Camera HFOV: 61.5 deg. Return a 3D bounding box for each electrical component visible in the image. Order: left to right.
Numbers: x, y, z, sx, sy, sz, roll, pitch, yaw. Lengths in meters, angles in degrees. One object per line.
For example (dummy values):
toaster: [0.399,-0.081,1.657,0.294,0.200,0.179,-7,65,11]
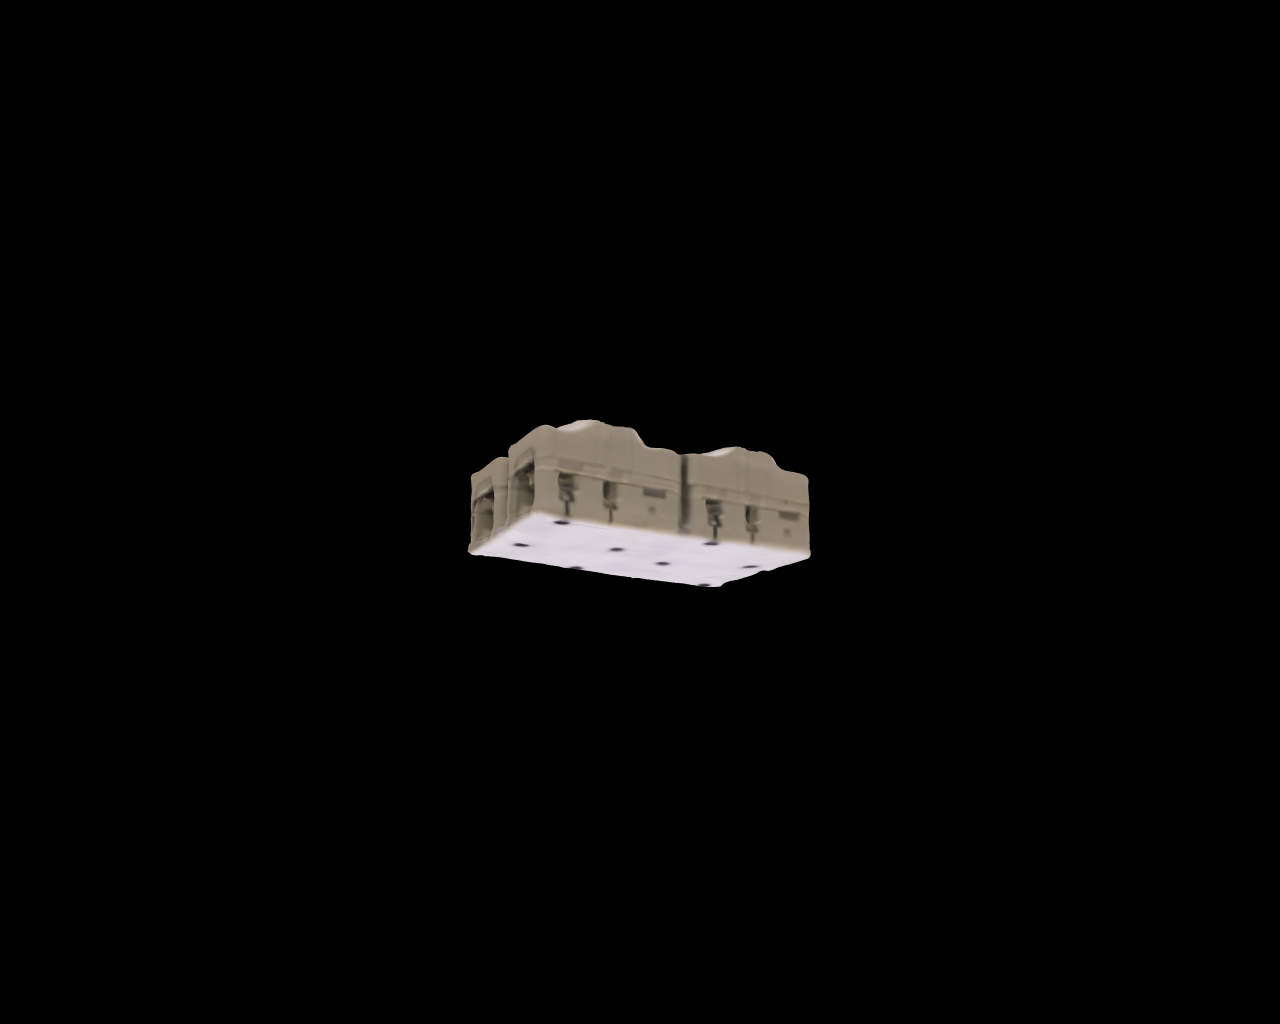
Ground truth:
electrical component: [0.001,-0.003,0.650,0.186,0.060,0.105,9,-19,-29]
